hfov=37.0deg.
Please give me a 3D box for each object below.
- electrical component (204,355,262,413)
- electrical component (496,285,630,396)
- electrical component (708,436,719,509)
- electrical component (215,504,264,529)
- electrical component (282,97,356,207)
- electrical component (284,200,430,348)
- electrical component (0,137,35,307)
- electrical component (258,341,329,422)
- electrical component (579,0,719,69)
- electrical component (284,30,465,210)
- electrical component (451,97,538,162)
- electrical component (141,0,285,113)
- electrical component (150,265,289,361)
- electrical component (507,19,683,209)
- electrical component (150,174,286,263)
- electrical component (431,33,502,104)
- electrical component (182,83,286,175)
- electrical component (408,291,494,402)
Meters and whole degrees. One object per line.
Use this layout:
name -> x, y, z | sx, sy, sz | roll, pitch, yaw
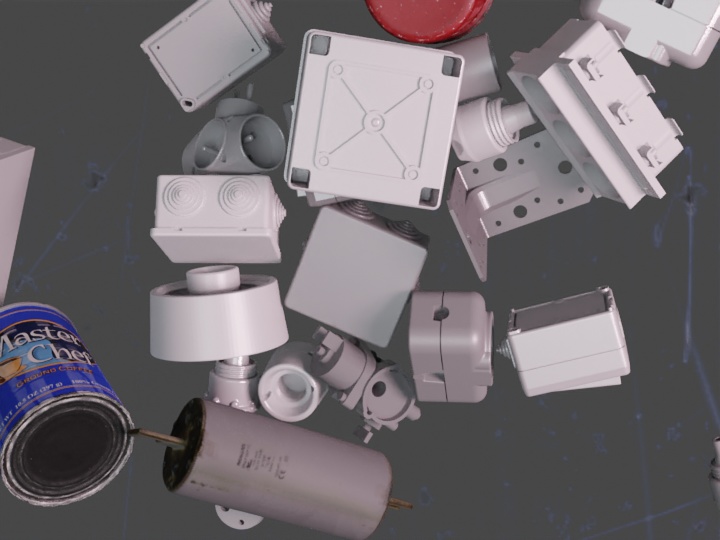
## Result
electrical component -> -0.102, 0.086, 0.885 | 0.048, 0.048, 0.062 | 7, 100, 8
electrical component -> 0.153, 0.059, 0.821 | 0.096, 0.061, 0.061 | -15, 103, 14
electrical component -> 0.289, 0.159, 0.839 | 0.035, 0.035, 0.061 | -17, 100, 14
electrical component -> -0.094, 0.186, 0.905 | 0.045, 0.055, 0.045 | 3, 106, 9
electrical component -> -0.022, -0.101, 0.806 | 0.061, 0.061, 0.096 | -12, 103, 13
electrical component -> 0.000, 0.000, 0.838 | 0.100, 0.048, 0.099 | 23, 108, 3
electrical component -> -0.324, -0.031, 0.866 | 0.062, 0.089, 0.150 | 19, 108, 4
electrical component -> -0.053, 0.092, 0.875 | 0.055, 0.047, 0.055 | 3, 106, 9
electrical component -> 0.204, -0.180, 0.748 | 0.095, 0.053, 0.059 | 26, 108, 2
electrical component -> 0.008, -0.103, 0.740 | 0.109, 0.056, 0.108 | 8, 101, -6
electrical component -> 0.097, -0.105, 0.781 | 0.062, 0.043, 0.043 | -17, 102, 27
electrical component -> -0.102, -0.170, 0.802 | 0.096, 0.061, 0.061 | -32, 98, 17
electrical component -> -0.112, 0.029, 0.839 | 0.108, 0.108, 0.060 | -3, 99, 11
electrical component -> 0.168, -0.111, 0.750 | 0.063, 0.079, 0.121 | -44, 115, -5
electrical component -> -0.106, -0.038, 0.818 | 0.100, 0.099, 0.048 | 0, 77, 1
electrical component -> 0.059, -0.141, 0.790 | 0.081, 0.043, 0.043 | -14, 103, 14
electrical component -> -0.095, -0.105, 0.821 | 0.077, 0.044, 0.079 | -13, 64, 47
electrical component -> 0.072, 0.059, 0.821 | 0.059, 0.053, 0.095 | 0, 144, 9
